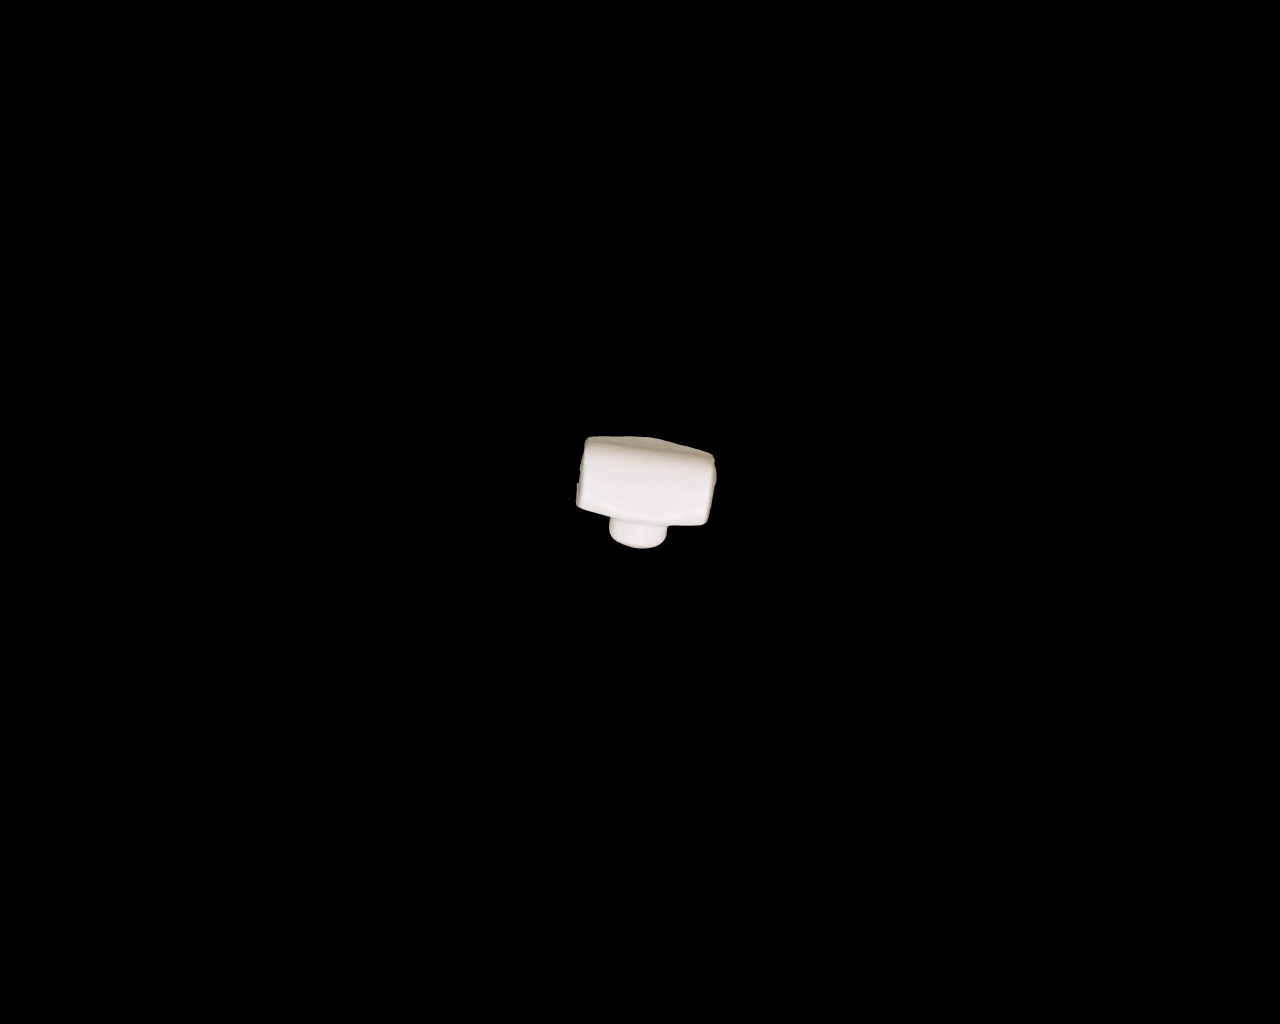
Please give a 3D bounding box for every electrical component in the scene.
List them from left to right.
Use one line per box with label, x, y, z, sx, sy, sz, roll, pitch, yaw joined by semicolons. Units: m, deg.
electrical component;0.001;-0.003;0.650;0.077;0.079;0.044;8;24;-3
